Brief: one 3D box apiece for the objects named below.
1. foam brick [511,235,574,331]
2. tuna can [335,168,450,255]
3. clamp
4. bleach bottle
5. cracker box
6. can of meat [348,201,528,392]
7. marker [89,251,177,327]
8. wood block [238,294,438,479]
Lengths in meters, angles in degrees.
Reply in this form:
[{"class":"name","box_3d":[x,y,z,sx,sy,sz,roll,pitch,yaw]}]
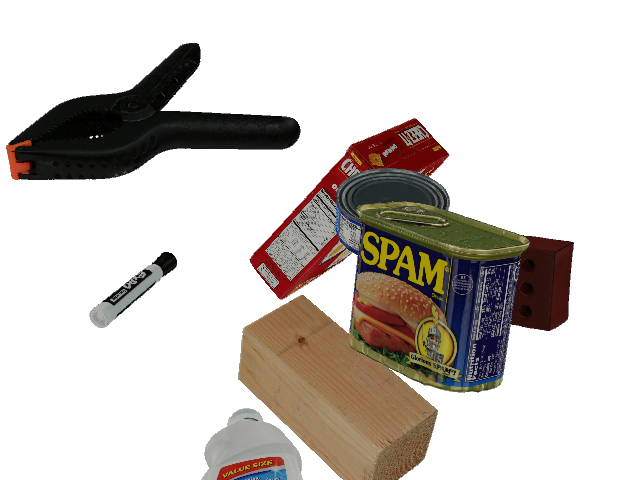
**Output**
[{"class":"foam brick","box_3d":[0.201,0.039,0.995,0.053,0.078,0.051,9,16,31]},{"class":"tuna can","box_3d":[0.054,-0.019,0.808,0.086,0.034,0.086,1,34,-1]},{"class":"clamp","box_3d":[-0.131,-0.086,0.811,0.209,0.036,0.165,-27,45,-33]},{"class":"bleach bottle","box_3d":[-0.058,0.211,0.784,0.102,0.068,0.251,-5,29,-4]},{"class":"cracker box","box_3d":[0.032,-0.040,1.260,0.214,0.072,0.163,-47,-10,34]},{"class":"can of meat","box_3d":[0.063,0.030,0.604,0.057,0.084,0.102,-7,19,-38]},{"class":"marker","box_3d":[-0.166,0.042,0.967,0.020,0.020,0.121,0,25,28]},{"class":"wood block","box_3d":[0.015,0.163,1.135,0.090,0.090,0.206,-28,53,-33]}]
